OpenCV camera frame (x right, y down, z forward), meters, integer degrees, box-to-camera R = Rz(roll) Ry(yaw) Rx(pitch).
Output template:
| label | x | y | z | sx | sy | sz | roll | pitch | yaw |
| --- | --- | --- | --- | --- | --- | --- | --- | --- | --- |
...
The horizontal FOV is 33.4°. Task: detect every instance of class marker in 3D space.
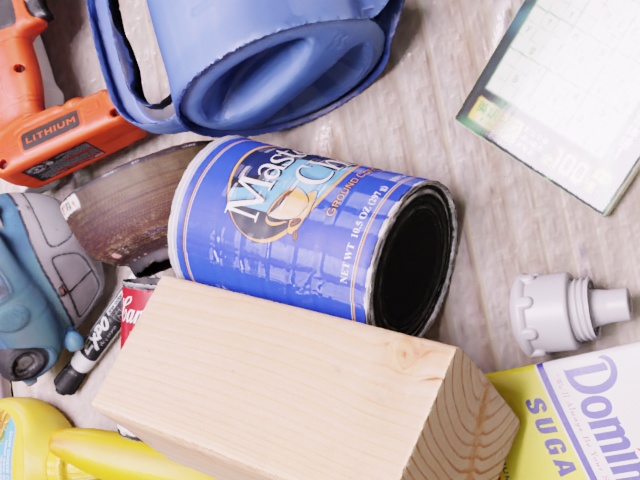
| label | x | y | z | sx | sy | sz | roll | pitch | yaw |
| --- | --- | --- | --- | --- | --- | --- | --- | --- | --- |
| marker | -0.157 | 0.069 | 0.772 | 0.020 | 0.020 | 0.121 | 48 | 112 | 23 |

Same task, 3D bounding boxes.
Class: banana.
| label | x | y | z | sx | sy | sz | roll | pitch | yaw |
| --- | --- | --- | --- | --- | --- | --- | --- | --- | --- |
| banana | -0.087 | 0.149 | 0.701 | 0.198 | 0.069 | 0.037 | 0 | 55 | 30 |

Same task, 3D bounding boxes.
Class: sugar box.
| label | x | y | z | sx | sy | sz | roll | pitch | yaw |
| --- | --- | --- | --- | --- | --- | --- | --- | --- | --- |
| sugar box | 0.114 | 0.116 | 0.589 | 0.177 | 0.048 | 0.093 | -19 | 79 | 31 |

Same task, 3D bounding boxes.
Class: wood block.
| label | x | y | z | sx | sy | sz | roll | pitch | yaw |
| --- | --- | --- | --- | --- | --- | --- | --- | --- | --- |
| wood block | -0.012 | 0.094 | 0.580 | 0.206 | 0.090 | 0.090 | 11 | 65 | 39 |

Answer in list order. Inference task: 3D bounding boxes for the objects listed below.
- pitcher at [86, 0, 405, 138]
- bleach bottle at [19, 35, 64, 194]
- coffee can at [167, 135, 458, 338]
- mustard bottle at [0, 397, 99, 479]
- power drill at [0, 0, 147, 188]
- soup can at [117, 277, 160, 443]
| label | x | y | z | sx | sy | sz | roll | pitch | yaw |
| --- | --- | --- | --- | --- | --- | --- | --- | --- | --- |
| pitcher | -0.067 | -0.190 | 0.656 | 0.145 | 0.149 | 0.243 | -48 | 58 | 58 |
| bleach bottle | -0.262 | -0.146 | 0.814 | 0.103 | 0.068 | 0.251 | -30 | 76 | 24 |
| coffee can | -0.004 | 0.001 | 0.630 | 0.140 | 0.102 | 0.103 | 15 | 97 | 31 |
| mustard bottle | -0.235 | 0.165 | 0.795 | 0.192 | 0.058 | 0.096 | -5 | 81 | 32 |
| power drill | -0.187 | -0.144 | 0.735 | 0.184 | 0.057 | 0.188 | -26 | 77 | 10 |
| soup can | -0.099 | 0.078 | 0.708 | 0.069 | 0.068 | 0.102 | 4 | 92 | 31 |
